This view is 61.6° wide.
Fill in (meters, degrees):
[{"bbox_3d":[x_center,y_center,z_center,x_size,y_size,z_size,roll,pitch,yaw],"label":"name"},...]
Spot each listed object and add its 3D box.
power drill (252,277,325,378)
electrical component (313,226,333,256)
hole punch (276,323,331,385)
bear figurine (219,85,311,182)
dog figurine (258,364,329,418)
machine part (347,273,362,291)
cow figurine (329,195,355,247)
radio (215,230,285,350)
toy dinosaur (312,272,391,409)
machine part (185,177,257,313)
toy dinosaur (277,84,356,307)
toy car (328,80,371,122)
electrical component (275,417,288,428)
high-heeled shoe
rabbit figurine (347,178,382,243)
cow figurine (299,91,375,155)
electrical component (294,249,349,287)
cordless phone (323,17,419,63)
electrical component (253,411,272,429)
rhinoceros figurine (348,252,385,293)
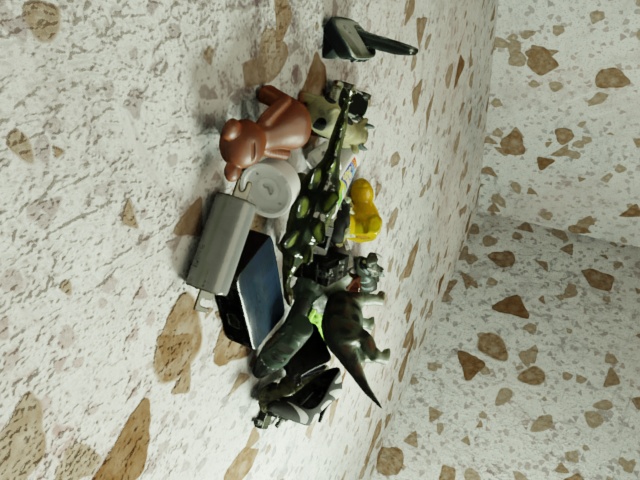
[{"bbox_3d":[-0.075,0.196,1.232,0.232,0.086,0.207,-49,-173,48],"label":"power drill"},{"bbox_3d":[-0.003,-0.004,1.257,0.047,0.119,0.074,12,91,-39],"label":"electrical component"},{"bbox_3d":[-0.045,0.280,1.323,0.116,0.142,0.092,-20,160,-15],"label":"hole punch"},{"bbox_3d":[-0.113,-0.185,0.934,0.196,0.132,0.120,-29,132,-35],"label":"bear figurine"},{"bbox_3d":[-0.066,0.350,1.346,0.190,0.121,0.172,25,77,-63],"label":"dog figurine"},{"bbox_3d":[0.069,0.182,1.623,0.179,0.056,0.179,-48,147,-47],"label":"machine part"},{"bbox_3d":[0.045,-0.058,1.361,0.167,0.098,0.068,-62,148,-25],"label":"cow figurine"},{"bbox_3d":[-0.141,0.102,1.074,0.131,0.073,0.229,-52,147,-40],"label":"radio"},{"bbox_3d":[0.062,0.210,1.312,0.405,0.192,0.131,-91,-161,-56],"label":"toy dinosaur"},{"bbox_3d":[-0.172,0.007,0.935,0.079,0.079,0.243,31,78,-66],"label":"machine part"},{"bbox_3d":[-0.008,-0.081,1.108,0.199,0.105,0.470,-122,-135,-79],"label":"toy dinosaur"},{"bbox_3d":[0.067,-0.331,1.289,0.201,0.056,0.073,-6,116,-64],"label":"toy car"},{"bbox_3d":[-0.084,0.455,1.463,0.102,0.045,0.078,-37,136,-55],"label":"electrical component"},{"bbox_3d":[-0.027,0.357,1.276,0.248,0.086,0.145,34,71,-52],"label":"high-heeled shoe"},{"bbox_3d":[0.124,-0.084,1.513,0.162,0.122,0.173,30,58,-69],"label":"rabbit figurine"},{"bbox_3d":[0.038,-0.253,1.181,0.194,0.127,0.085,22,88,-65],"label":"cow figurine"},{"bbox_3d":[0.003,0.058,1.315,0.134,0.115,0.058,-27,129,-59],"label":"electrical component"},{"bbox_3d":[0.111,-0.421,1.165,0.146,0.184,0.088,-32,139,-57],"label":"cordless phone"},{"bbox_3d":[-0.138,0.445,1.362,0.063,0.021,0.094,-70,156,-10],"label":"electrical component"},{"bbox_3d":[0.147,0.105,1.681,0.073,0.112,0.190,-56,159,-31],"label":"rhinoceros figurine"}]
